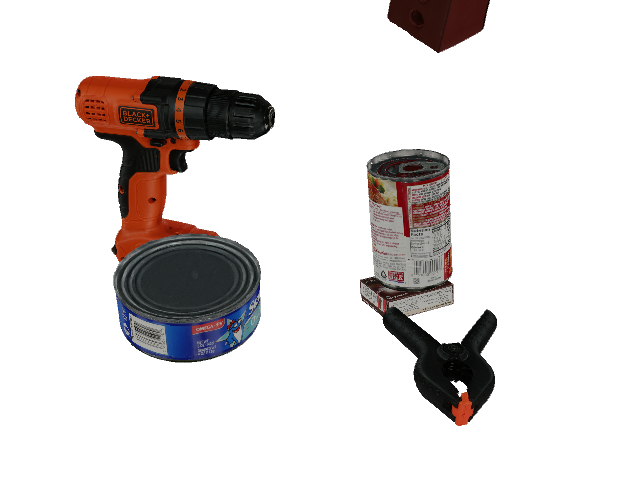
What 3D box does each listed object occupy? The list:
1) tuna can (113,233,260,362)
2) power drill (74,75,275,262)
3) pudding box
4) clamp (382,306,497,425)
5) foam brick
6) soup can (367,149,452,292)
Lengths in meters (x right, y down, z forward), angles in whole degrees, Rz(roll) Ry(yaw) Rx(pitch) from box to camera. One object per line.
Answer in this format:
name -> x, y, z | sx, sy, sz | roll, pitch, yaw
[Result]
tuna can -> -0.077, 0.033, 0.630 | 0.086, 0.034, 0.086 | 0, 34, 0
power drill -> -0.129, -0.060, 0.984 | 0.184, 0.188, 0.057 | 9, 30, 15
pudding box -> 0.127, 0.076, 1.577 | 0.113, 0.039, 0.090 | -16, 23, -20
clamp -> 0.139, 0.118, 1.070 | 0.120, 0.039, 0.171 | -8, 35, -9
foam brick -> 0.086, -0.180, 0.739 | 0.051, 0.078, 0.053 | -34, 60, -32
soup can -> 0.075, -0.017, 0.886 | 0.068, 0.102, 0.068 | -4, 24, 2
